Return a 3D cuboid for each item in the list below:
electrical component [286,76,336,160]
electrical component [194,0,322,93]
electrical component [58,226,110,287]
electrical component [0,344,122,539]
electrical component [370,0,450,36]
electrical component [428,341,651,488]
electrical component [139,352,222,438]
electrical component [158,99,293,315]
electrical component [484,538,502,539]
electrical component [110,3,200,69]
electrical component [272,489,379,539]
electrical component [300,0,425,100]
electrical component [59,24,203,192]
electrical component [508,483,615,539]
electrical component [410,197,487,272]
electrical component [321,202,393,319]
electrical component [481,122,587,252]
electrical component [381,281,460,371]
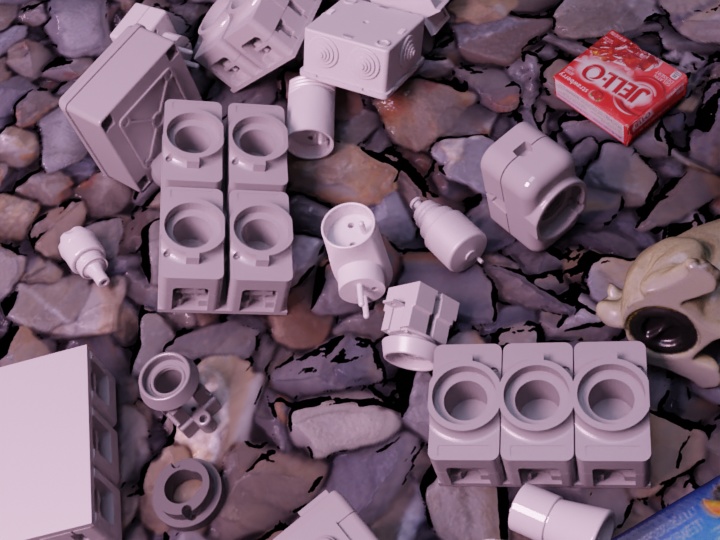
[{"bbox_3d":[-0.044,-0.146,0.978,0.043,0.043,0.081,-6,57,11],"label":"electrical component"},{"bbox_3d":[-0.082,-0.273,1.029,0.105,0.060,0.186,-16,45,50],"label":"electrical component"},{"bbox_3d":[-0.239,-0.009,0.947,0.035,0.035,0.061,-36,59,-9],"label":"electrical component"},{"bbox_3d":[-0.237,0.146,0.830,0.089,0.061,0.150,-15,56,5],"label":"electrical component"},{"bbox_3d":[0.047,-0.259,1.010,0.064,0.081,0.042,-17,24,37],"label":"electrical component"},{"bbox_3d":[0.128,0.101,0.764,0.150,0.061,0.089,-2,58,13],"label":"electrical component"},{"bbox_3d":[-0.144,0.095,0.842,0.048,0.055,0.066,-44,58,-14],"label":"electrical component"},{"bbox_3d":[-0.115,-0.058,0.908,0.105,0.060,0.186,2,56,-11],"label":"electrical component"},{"bbox_3d":[0.089,0.213,0.719,0.035,0.035,0.061,-7,59,10],"label":"electrical component"},{"bbox_3d":[-0.190,-0.213,1.046,0.077,0.065,0.047,20,65,25],"label":"electrical component"},{"bbox_3d":[-0.019,0.193,0.722,0.062,0.096,0.061,-38,56,-11],"label":"electrical component"},{"bbox_3d":[0.004,-0.204,0.977,0.100,0.048,0.099,19,40,18],"label":"electrical component"},{"bbox_3d":[-0.204,-0.147,0.981,0.056,0.108,0.108,27,68,25],"label":"electrical component"},{"bbox_3d":[0.134,0.172,0.731,0.065,0.044,0.044,19,64,30],"label":"electrical component"},{"bbox_3d":[0.069,-0.033,0.878,0.040,0.040,0.078,-37,57,-10],"label":"electrical component"},{"bbox_3d":[0.000,0.000,0.853,0.043,0.077,0.079,-11,56,7],"label":"electrical component"},{"bbox_3d":[0.138,-0.061,0.845,0.054,0.095,0.059,-39,57,-11],"label":"electrical component"},{"bbox_3d":[0.044,0.045,0.827,0.048,0.066,0.055,-14,56,49],"label":"electrical component"}]
